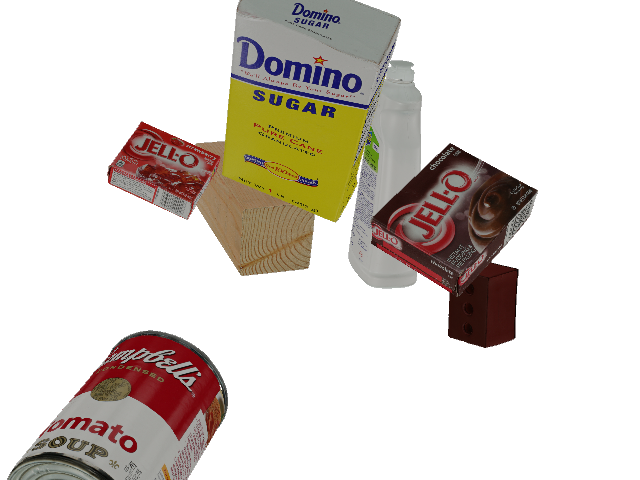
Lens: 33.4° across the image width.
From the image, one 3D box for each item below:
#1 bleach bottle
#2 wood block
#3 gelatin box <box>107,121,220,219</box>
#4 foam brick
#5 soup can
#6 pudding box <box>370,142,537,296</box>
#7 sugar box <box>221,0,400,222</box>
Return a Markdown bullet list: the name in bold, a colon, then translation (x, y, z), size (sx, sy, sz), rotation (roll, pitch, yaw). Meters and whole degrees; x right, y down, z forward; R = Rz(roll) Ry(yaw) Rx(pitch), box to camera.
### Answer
- **bleach bottle**: translation (0.082, -0.078, 1.225), size (0.068, 0.251, 0.103), rotation (-2, 24, -18)
- **wood block**: translation (-0.087, -0.046, 1.330), size (0.090, 0.090, 0.206), rotation (-6, 29, -21)
- **gelatin box**: translation (-0.153, -0.070, 1.044), size (0.089, 0.073, 0.030), rotation (25, -44, 0)
- **foam brick**: translation (0.168, 0.065, 1.108), size (0.051, 0.078, 0.053), rotation (-14, 19, -42)
- **soup can**: translation (-0.094, 0.098, 0.506), size (0.069, 0.068, 0.102), rotation (0, 27, 20)
- **pudding box**: translation (0.109, -0.019, 0.875), size (0.090, 0.039, 0.113), rotation (33, 57, 24)
- **sugar box**: translation (-0.012, -0.088, 0.692), size (0.093, 0.048, 0.176), rotation (22, -29, 6)
